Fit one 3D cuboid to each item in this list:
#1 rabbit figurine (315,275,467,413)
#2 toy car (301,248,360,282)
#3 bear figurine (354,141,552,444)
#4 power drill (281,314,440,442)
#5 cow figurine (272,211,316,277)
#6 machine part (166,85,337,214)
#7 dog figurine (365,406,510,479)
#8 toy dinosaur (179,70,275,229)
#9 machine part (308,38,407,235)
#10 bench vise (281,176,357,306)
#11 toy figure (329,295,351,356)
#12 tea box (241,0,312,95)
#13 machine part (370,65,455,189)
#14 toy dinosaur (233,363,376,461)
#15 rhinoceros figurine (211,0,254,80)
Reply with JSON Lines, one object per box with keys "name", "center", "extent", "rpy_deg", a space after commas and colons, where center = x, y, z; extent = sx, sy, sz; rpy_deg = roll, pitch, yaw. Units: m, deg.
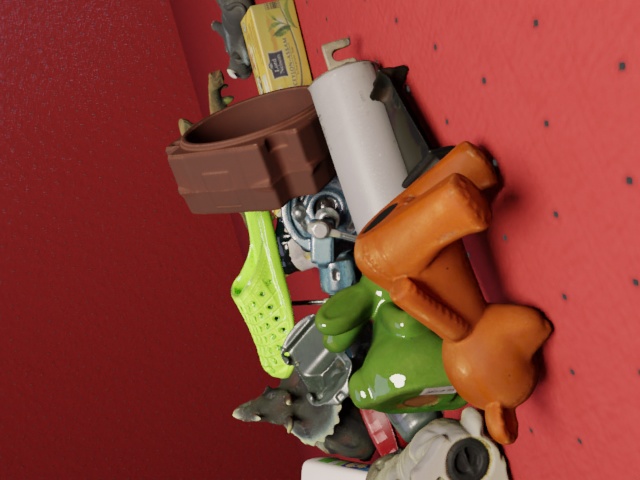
{"name": "rabbit figurine", "center": [0.078, 0.092, 0.573], "extent": [0.121, 0.159, 0.170], "rpy_deg": [77, -175, -56]}
{"name": "toy car", "center": [0.009, 0.015, 0.913], "extent": [0.202, 0.053, 0.089], "rpy_deg": [52, 167, 46]}
{"name": "bear figurine", "center": [0.121, 0.045, 0.412], "extent": [0.196, 0.120, 0.132], "rpy_deg": [48, 122, -3]}
{"name": "power drill", "center": [0.044, 0.160, 0.712], "extent": [0.207, 0.086, 0.232], "rpy_deg": [33, -166, -49]}
{"name": "cow figurine", "center": [-0.056, -0.017, 1.040], "extent": [0.068, 0.098, 0.167], "rpy_deg": [-136, 30, -77]}
{"name": "machine part", "center": [-0.068, -0.116, 0.655], "extent": [0.201, 0.201, 0.087], "rpy_deg": [-1, 121, 32]}
{"name": "dog figurine", "center": [0.118, 0.257, 0.619], "extent": [0.121, 0.172, 0.190], "rpy_deg": [32, 174, -11]}
{"name": "toy dinosaur", "center": [-0.146, -0.123, 1.046], "extent": [0.470, 0.199, 0.105], "rpy_deg": [88, 159, -48]}
{"name": "machine part", "center": [0.049, -0.091, 0.555], "extent": [0.079, 0.079, 0.243], "rpy_deg": [155, 96, -77]}
{"name": "bench vise", "center": [0.009, -0.002, 0.697], "extent": [0.240, 0.129, 0.223], "rpy_deg": [-62, -23, -82]}
{"name": "toy figure", "center": [0.048, 0.142, 0.919], "extent": [0.064, 0.058, 0.154], "rpy_deg": [-16, 89, 38]}
{"name": "tea box", "center": [-0.061, -0.259, 0.808], "extent": [0.098, 0.068, 0.169], "rpy_deg": [-151, 46, -70]}
{"name": "machine part", "center": [0.087, -0.092, 0.494], "extent": [0.084, 0.039, 0.139], "rpy_deg": [109, 140, -76]}
{"name": "toy dinosaur", "center": [0.031, 0.326, 0.957], "extent": [0.404, 0.131, 0.192], "rpy_deg": [38, 164, -30]}
{"name": "rhinoceros figurine", "center": [-0.153, -0.393, 1.028], "extent": [0.112, 0.073, 0.190], "rpy_deg": [56, 160, 19]}
